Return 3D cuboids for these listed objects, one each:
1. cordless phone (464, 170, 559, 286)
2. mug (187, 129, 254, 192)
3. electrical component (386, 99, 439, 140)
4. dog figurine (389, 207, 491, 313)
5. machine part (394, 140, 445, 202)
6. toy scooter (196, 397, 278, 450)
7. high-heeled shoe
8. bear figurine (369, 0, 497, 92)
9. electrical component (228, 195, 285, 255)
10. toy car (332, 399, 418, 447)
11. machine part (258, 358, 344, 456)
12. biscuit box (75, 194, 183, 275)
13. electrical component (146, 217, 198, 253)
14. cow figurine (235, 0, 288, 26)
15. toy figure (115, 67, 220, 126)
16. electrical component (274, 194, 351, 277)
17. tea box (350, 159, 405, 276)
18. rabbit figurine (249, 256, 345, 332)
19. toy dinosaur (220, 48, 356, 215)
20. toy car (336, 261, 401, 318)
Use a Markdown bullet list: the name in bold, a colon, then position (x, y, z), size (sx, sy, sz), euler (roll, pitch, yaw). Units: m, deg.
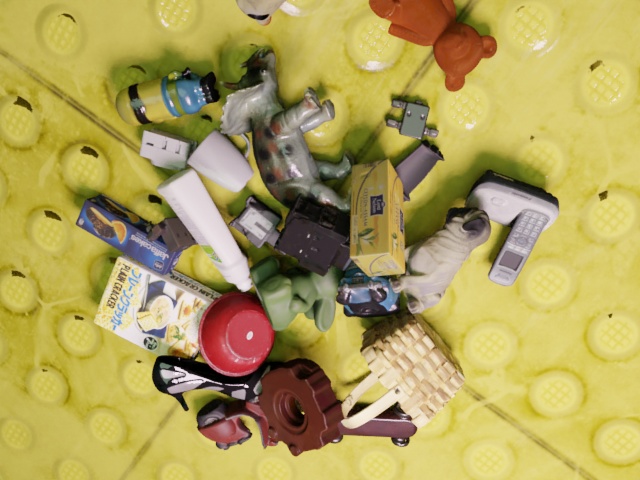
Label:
- **cordless phone**: position (0.313, -0.018, 0.940), size (0.147, 0.089, 0.184), euler (20, 110, 2)
- **mug**: position (-0.169, -0.146, 0.982), size (0.107, 0.081, 0.109), euler (43, 69, -13)
- **electrical component**: position (0.166, -0.211, 0.939), size (0.094, 0.021, 0.063), euler (15, 105, 4)
- **dog figurine**: position (0.223, 0.037, 0.939), size (0.191, 0.172, 0.121), euler (-27, 58, 15)
- **machine part**: position (0.155, -0.119, 0.958), size (0.139, 0.039, 0.084), euler (-41, 91, 17)
- **toy scooter**: position (-0.158, 0.384, 1.114), size (0.184, 0.075, 0.135), euler (-23, 102, 9)
- **high-heeled shoe**: position (-0.194, 0.246, 1.045), size (0.249, 0.086, 0.145), euler (-20, 118, -14)
- **bear figurine**: position (0.185, -0.337, 0.852), size (0.120, 0.132, 0.196), euler (-41, 90, 18)
- **electrical component**: position (-0.103, -0.023, 1.006), size (0.119, 0.048, 0.075), euler (34, 95, -4)
- **toy car**: position (0.095, 0.364, 1.083), size (0.202, 0.053, 0.089), euler (1, 115, 4)
- **machine part**: position (-0.040, 0.307, 0.993), size (0.180, 0.056, 0.179), euler (10, 106, 38)
- **biscuit box**: position (-0.366, -0.011, 1.046), size (0.203, 0.059, 0.062), euler (30, 107, -1)
- **electrical component**: position (-0.280, -0.012, 1.017), size (0.045, 0.102, 0.078), euler (-28, 91, 22)
- **cow figurine**: position (-0.056, -0.434, 0.859), size (0.195, 0.127, 0.085), euler (-35, 101, 17)
- **toy figure**: position (-0.274, -0.254, 0.955), size (0.180, 0.089, 0.082), euler (-7, 96, 12)
- **electrical component**: position (-0.002, -0.003, 0.926), size (0.134, 0.058, 0.114), euler (25, 136, -1)
- **tea box**: position (0.096, -0.035, 0.884), size (0.068, 0.098, 0.169), euler (-9, 66, 22)
- **rabbit figurine**: position (-0.023, 0.096, 0.996), size (0.170, 0.121, 0.158), euler (-24, 112, -11)
- **toy dinosaur**: position (-0.046, -0.136, 0.945), size (0.192, 0.131, 0.404), euler (-15, 106, 22)
- **toy car**: position (0.085, 0.080, 0.978), size (0.109, 0.161, 0.103), euler (-8, 65, 18)
